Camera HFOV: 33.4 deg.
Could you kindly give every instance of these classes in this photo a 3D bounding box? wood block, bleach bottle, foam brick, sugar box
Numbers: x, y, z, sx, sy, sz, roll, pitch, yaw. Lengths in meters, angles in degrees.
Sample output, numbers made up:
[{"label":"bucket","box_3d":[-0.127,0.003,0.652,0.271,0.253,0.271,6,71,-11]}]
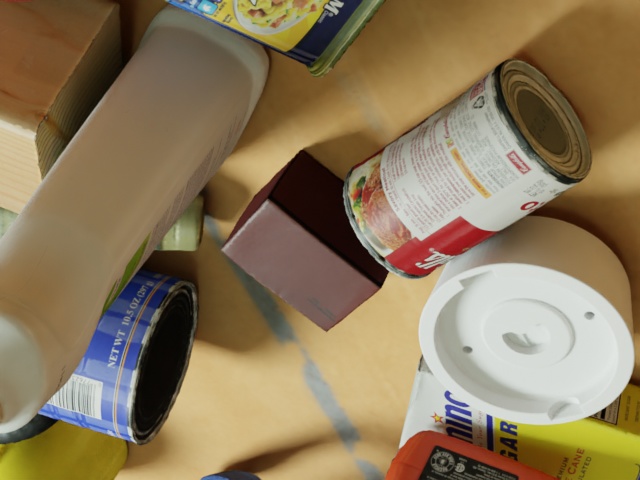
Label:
[{"label":"wood block","box_3d":[-0.214,-0.098,0.544,0.206,0.090,0.091,22,151,4]},{"label":"bleach bottle","box_3d":[-0.101,-0.007,0.480,0.068,0.250,0.103,28,131,-3]},{"label":"foam brick","box_3d":[-0.004,0.001,0.582,0.078,0.051,0.053,39,131,-11]},{"label":"sugar box","box_3d":[0.138,0.117,0.623,0.176,0.048,0.093,13,132,8]}]

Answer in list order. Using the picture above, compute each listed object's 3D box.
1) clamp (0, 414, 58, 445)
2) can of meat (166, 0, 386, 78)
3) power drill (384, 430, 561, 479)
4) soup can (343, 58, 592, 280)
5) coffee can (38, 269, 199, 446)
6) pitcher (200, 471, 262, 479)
[{"label":"clamp","box_3d":[-0.227,0.119,0.712,0.171,0.120,0.039,-20,146,9]},{"label":"can of meat","box_3d":[-0.013,-0.131,0.461,0.083,0.057,0.102,20,135,-24]},{"label":"power drill","box_3d":[0.106,0.202,0.638,0.185,0.057,0.188,16,140,19]},{"label":"soup can","box_3d":[0.070,-0.033,0.516,0.068,0.068,0.102,44,128,-15]},{"label":"coffee can","box_3d":[-0.158,0.056,0.651,0.140,0.102,0.103,14,130,9]},{"label":"pitcher","box_3d":[-0.030,0.240,0.675,0.149,0.145,0.243,37,157,-8]}]
